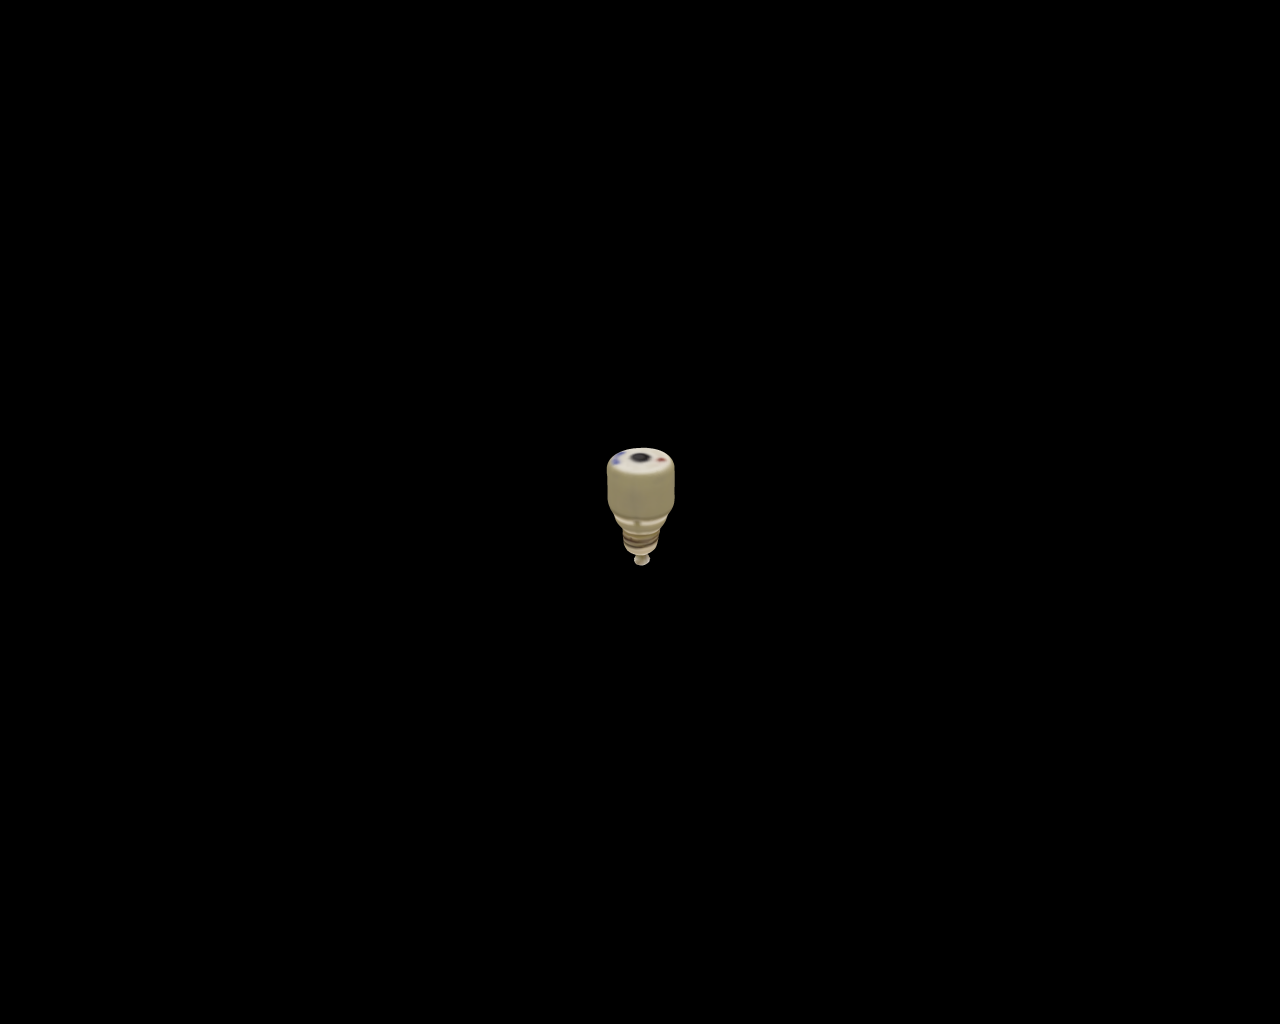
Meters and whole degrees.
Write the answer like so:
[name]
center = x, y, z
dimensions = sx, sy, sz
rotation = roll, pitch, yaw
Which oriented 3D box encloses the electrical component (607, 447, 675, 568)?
[electrical component]
center = 0.001, -0.003, 0.650
dimensions = 0.040, 0.078, 0.040
rotation = 0, 29, 0
